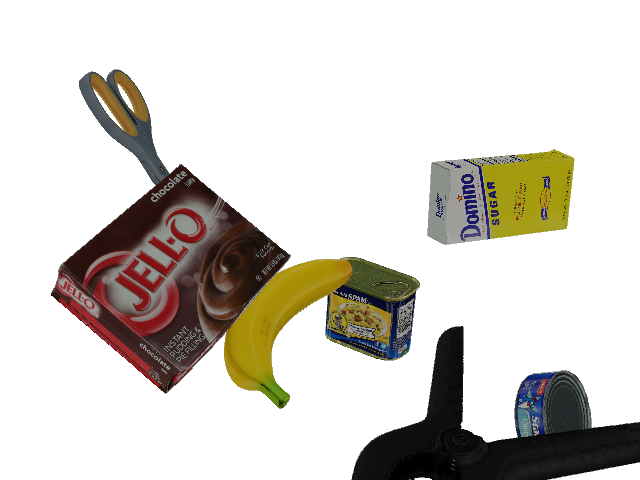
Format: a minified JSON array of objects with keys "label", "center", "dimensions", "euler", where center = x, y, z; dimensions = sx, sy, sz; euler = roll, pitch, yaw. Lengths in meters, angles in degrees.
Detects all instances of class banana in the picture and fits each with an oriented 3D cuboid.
[{"label":"banana","center":[-0.031,0.064,0.852],"dimensions":[0.069,0.037,0.197],"euler":[26,36,2]}]

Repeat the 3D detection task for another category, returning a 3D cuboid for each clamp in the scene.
[{"label":"clamp","center":[0.082,0.130,0.666],"dimensions":[0.209,0.036,0.165],"euler":[-25,39,-31]}]

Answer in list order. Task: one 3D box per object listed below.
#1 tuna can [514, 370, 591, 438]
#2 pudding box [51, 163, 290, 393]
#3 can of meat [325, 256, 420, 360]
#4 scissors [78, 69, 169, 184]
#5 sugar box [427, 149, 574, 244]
[{"label":"tuna can","center":[0.213,0.163,0.977],"dimensions":[0.034,0.086,0.085],"euler":[-11,-7,40]},{"label":"pudding box","center":[-0.086,0.020,0.625],"dimensions":[0.113,0.090,0.039],"euler":[-47,-4,-42]},{"label":"can of meat","center":[0.055,0.076,1.173],"dimensions":[0.102,0.084,0.057],"euler":[19,30,29]},{"label":"scissors","center":[-0.151,-0.077,0.982],"dimensions":[0.016,0.201,0.096],"euler":[-27,27,20]},{"label":"sugar box","center":[0.213,-0.052,1.258],"dimensions":[0.176,0.093,0.048],"euler":[-9,21,-26]}]
